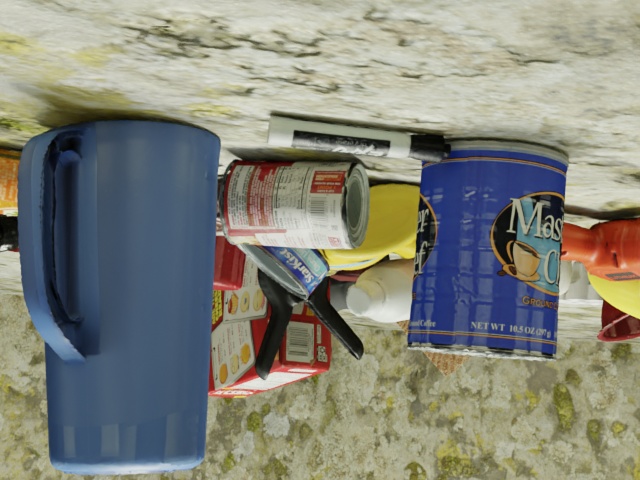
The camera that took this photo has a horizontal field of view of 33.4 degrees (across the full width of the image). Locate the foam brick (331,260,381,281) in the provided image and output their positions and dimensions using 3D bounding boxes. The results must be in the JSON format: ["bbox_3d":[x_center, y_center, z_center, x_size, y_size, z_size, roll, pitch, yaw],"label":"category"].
[{"bbox_3d":[0.035,0.018,1.205,0.051,0.053,0.078,2,172,18],"label":"foam brick"}]

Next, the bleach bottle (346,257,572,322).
[{"bbox_3d":[0.125,0.037,0.992,0.103,0.068,0.250,0,-174,45],"label":"bleach bottle"}]

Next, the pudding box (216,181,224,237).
[{"bbox_3d":[-0.074,-0.027,0.985,0.089,0.039,0.114,11,170,-39],"label":"pudding box"}]

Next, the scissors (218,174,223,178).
[{"bbox_3d":[-0.163,-0.051,0.951,0.096,0.016,0.202,9,172,-24],"label":"scissors"}]

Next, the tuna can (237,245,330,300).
[{"bbox_3d":[-0.033,0.010,0.902,0.086,0.033,0.086,39,169,9],"label":"tuna can"}]

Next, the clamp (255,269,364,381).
[{"bbox_3d":[-0.014,0.063,1.152,0.120,0.171,0.039,-1,179,-19],"label":"clamp"}]

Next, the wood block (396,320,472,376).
[{"bbox_3d":[0.145,0.080,1.223,0.091,0.090,0.206,46,-175,3],"label":"wood block"}]

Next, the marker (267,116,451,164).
[{"bbox_3d":[0.026,-0.065,0.697,0.121,0.020,0.020,6,173,-7],"label":"marker"}]

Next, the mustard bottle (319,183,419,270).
[{"bbox_3d":[0.038,-0.006,0.965,0.096,0.058,0.192,-21,176,-7],"label":"mustard bottle"}]

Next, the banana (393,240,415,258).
[{"bbox_3d":[0.098,0.009,1.148,0.069,0.037,0.197,1,172,7],"label":"banana"}]

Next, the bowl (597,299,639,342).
[{"bbox_3d":[0.355,0.051,1.102,0.162,0.055,0.162,-15,160,-6],"label":"bowl"}]

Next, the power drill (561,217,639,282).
[{"bbox_3d":[0.198,-0.007,0.895,0.187,0.057,0.185,10,176,-16],"label":"power drill"}]

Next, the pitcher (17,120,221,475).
[{"bbox_3d":[-0.142,0.040,0.754,0.149,0.243,0.145,2,170,-19],"label":"pitcher"}]

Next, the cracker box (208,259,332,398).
[{"bbox_3d":[-0.065,0.093,1.284,0.072,0.164,0.214,9,160,-28],"label":"cracker box"}]

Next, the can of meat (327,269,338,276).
[{"bbox_3d":[-0.007,0.001,1.096,0.102,0.057,0.084,8,170,-21],"label":"can of meat"}]

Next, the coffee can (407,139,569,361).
[{"bbox_3d":[0.116,0.010,0.740,0.103,0.140,0.103,5,173,0],"label":"coffee can"}]

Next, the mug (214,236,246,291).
[{"bbox_3d":[-0.131,0.009,1.132,0.117,0.081,0.093,4,173,6],"label":"mug"}]

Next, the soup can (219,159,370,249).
[{"bbox_3d":[-0.019,-0.028,0.826,0.102,0.068,0.068,2,172,18],"label":"soup can"}]
